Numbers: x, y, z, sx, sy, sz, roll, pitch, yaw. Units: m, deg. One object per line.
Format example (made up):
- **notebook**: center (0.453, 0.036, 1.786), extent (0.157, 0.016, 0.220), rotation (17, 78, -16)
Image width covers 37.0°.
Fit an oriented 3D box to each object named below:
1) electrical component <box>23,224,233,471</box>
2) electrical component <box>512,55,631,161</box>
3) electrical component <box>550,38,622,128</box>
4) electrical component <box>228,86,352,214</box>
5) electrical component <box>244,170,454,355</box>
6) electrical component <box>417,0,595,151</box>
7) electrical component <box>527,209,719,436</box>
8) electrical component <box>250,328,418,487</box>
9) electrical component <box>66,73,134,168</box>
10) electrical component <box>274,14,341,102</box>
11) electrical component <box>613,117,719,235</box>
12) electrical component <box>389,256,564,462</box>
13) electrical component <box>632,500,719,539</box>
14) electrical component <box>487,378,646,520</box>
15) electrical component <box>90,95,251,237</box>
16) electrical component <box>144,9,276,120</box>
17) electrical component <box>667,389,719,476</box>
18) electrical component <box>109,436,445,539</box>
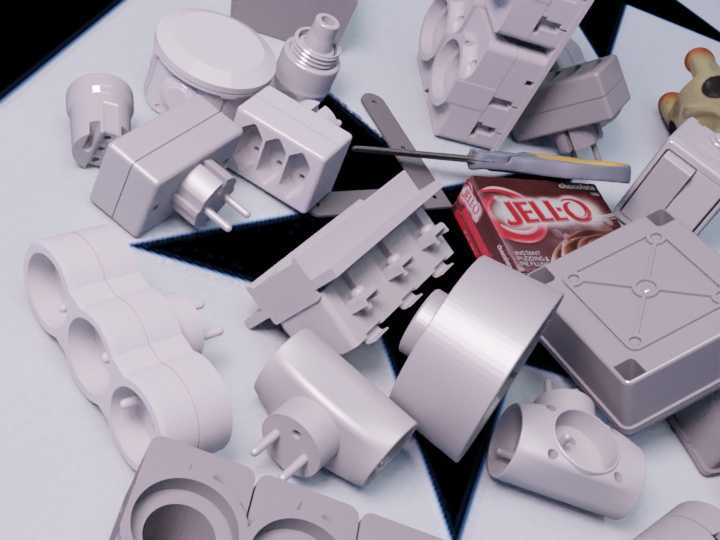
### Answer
- **electrical component**: center (-0.104, 0.033, 0.540), extent (0.074, 0.052, 0.138), rotation (-18, 59, -40)
- **electrical component**: center (0.166, -0.116, 0.836), extent (0.047, 0.083, 0.075), rotation (-43, 116, -48)
- **electrical component**: center (0.163, -0.172, 0.899), extent (0.138, 0.052, 0.074), rotation (43, 42, 14)
- **electrical component**: center (-0.038, -0.086, 0.696), extent (0.066, 0.047, 0.076), rotation (32, 41, 9)
- **electrical component**: center (0.000, 0.000, 0.623), extent (0.063, 0.079, 0.121), rotation (55, 42, -5)
- **electrical component**: center (0.106, -0.193, 0.784), extent (0.060, 0.186, 0.105), rotation (12, 44, -20)
- **electrical component**: center (0.174, 0.029, 0.656), extent (0.109, 0.056, 0.108), rotation (-26, 45, -12)
- **electrical component**: center (-0.023, 0.079, 0.547), extent (0.077, 0.044, 0.079), rotation (40, 44, 13)
- **electrical component**: center (-0.155, -0.087, 0.641), extent (0.040, 0.040, 0.046), rotation (7, 52, -25)
- **electrical component**: center (-0.033, -0.150, 0.756), extent (0.043, 0.062, 0.043), rotation (16, 43, -16)
- **electrical component**: center (0.244, -0.064, 0.805), extent (0.062, 0.096, 0.061), rotation (40, 42, 11)
- **electrical component**: center (0.057, 0.043, 0.586), extent (0.060, 0.108, 0.108), rotation (33, 41, 12)
- **electrical component**: center (0.173, 0.158, 0.576), extent (0.047, 0.055, 0.055), rotation (-18, 59, -36)
- **electrical component**: center (0.117, 0.094, 0.613), extent (0.077, 0.044, 0.079), rotation (21, 42, -11)
- **electrical component**: center (-0.099, -0.051, 0.630), extent (0.076, 0.047, 0.083), rotation (39, 42, 7)
- **electrical component**: center (-0.100, -0.130, 0.706), extent (0.080, 0.051, 0.080), rotation (16, 43, -16)
- **electrical component**: center (0.244, 0.079, 0.699), extent (0.100, 0.048, 0.099), rotation (-2, 50, -31)
- **electrical component**: center (-0.037, 0.142, 0.463), extent (0.150, 0.061, 0.089), rotation (22, 42, -9)
